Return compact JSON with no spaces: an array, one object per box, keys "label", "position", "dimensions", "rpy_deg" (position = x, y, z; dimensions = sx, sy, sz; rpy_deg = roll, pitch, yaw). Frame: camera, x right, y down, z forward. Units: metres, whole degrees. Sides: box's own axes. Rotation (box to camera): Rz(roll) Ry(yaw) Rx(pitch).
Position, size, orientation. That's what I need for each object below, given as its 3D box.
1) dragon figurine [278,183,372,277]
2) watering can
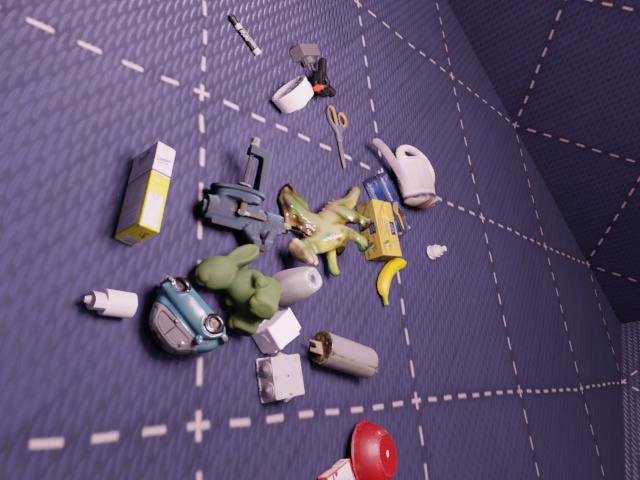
[{"label":"dragon figurine","position":[0.004,-0.066,1.312],"dimensions":[0.240,0.420,0.120],"rpy_deg":[37,-55,-23]},{"label":"watering can","position":[0.289,-0.214,1.696],"dimensions":[0.103,0.227,0.347],"rpy_deg":[-22,-18,38]}]
